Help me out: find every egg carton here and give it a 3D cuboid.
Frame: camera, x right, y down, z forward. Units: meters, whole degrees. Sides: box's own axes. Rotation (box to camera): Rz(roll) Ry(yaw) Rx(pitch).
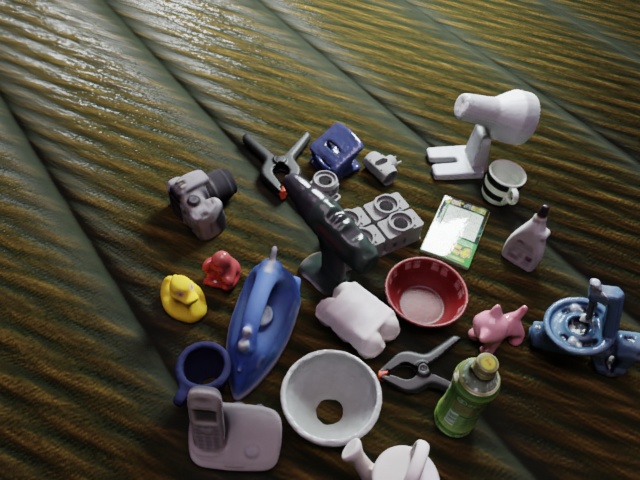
[{"bbox_3d":[0.071,0.148,1.065,0.150,0.069,0.107,36,58,22],"label":"egg carton"}]

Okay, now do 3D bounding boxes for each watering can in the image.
[{"bbox_3d":[0.114,0.351,0.829,0.173,0.194,0.101,7,52,2],"label":"watering can"}]

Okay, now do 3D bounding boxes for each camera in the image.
[{"bbox_3d":[-0.238,-0.096,1.216,0.137,0.101,0.143,-31,60,-25],"label":"camera"}]

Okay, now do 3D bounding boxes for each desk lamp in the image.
[{"bbox_3d":[0.367,-0.243,1.300,0.203,0.213,0.118,-4,52,-7],"label":"desk lamp"}]

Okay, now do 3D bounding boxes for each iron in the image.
[{"bbox_3d":[-0.110,0.140,1.014,0.118,0.141,0.258,12,52,6],"label":"iron"}]

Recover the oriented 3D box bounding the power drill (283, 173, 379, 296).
[{"bbox_3d":[0.010,0.004,1.086,0.076,0.208,0.229,-37,62,-28],"label":"power drill"}]

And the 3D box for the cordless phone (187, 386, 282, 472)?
[{"bbox_3d":[-0.132,0.281,0.874,0.147,0.185,0.094,2,52,-2],"label":"cordless phone"}]

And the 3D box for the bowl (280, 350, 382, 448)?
[{"bbox_3d":[0.017,0.274,0.960,0.167,0.075,0.167,2,52,-2],"label":"bowl"}]

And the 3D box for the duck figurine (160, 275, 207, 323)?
[{"bbox_3d":[-0.260,0.097,1.073,0.078,0.086,0.104,-36,62,-27],"label":"duck figurine"}]

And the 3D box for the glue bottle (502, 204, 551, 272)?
[{"bbox_3d":[0.424,-0.010,1.147,0.078,0.173,0.037,36,58,23],"label":"glue bottle"}]

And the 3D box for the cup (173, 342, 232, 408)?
[{"bbox_3d":[-0.199,0.241,0.958,0.091,0.095,0.118,25,54,15],"label":"cup"}]

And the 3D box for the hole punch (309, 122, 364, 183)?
[{"bbox_3d":[0.037,-0.202,1.324,0.101,0.091,0.108,-30,59,-24],"label":"hole punch"}]

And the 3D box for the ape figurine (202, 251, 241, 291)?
[{"bbox_3d":[-0.190,0.054,1.108,0.076,0.092,0.077,-23,57,-20],"label":"ape figurine"}]

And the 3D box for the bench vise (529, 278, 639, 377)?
[{"bbox_3d":[0.498,0.142,1.003,0.207,0.220,0.121,2,52,-2],"label":"bench vise"}]

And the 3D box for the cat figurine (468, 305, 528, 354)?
[{"bbox_3d":[0.325,0.156,1.046,0.128,0.118,0.067,-19,55,-18],"label":"cat figurine"}]
